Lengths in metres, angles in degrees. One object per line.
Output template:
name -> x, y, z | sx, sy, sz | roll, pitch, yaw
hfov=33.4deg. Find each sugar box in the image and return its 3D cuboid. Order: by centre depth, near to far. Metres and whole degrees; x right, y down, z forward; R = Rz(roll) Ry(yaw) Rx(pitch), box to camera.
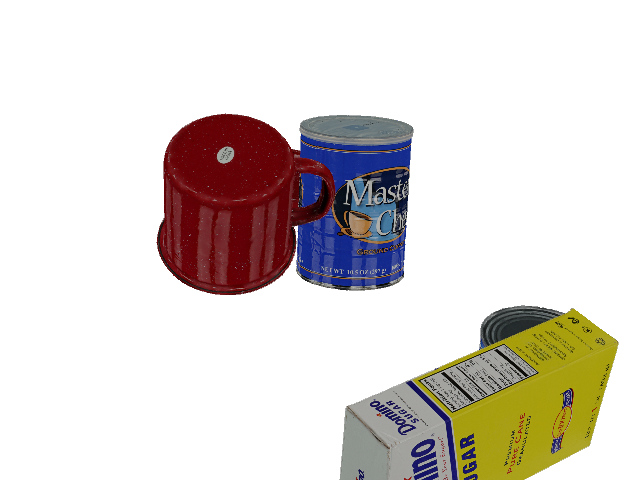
sugar box -> 0.094, 0.112, 0.635 | 0.175, 0.093, 0.048 | -21, 41, -30

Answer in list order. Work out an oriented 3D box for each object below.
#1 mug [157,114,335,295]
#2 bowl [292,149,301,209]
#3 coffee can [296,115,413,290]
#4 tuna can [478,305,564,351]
mug -> -0.047, -0.027, 0.685 | 0.117, 0.093, 0.081 | -5, -40, -11
bowl -> -0.054, -0.060, 1.307 | 0.162, 0.055, 0.162 | 5, 26, -3
coffee can -> 0.030, -0.037, 0.981 | 0.103, 0.140, 0.103 | 2, 17, -1
tuna can -> 0.165, 0.087, 0.823 | 0.086, 0.034, 0.086 | 1, 29, -1
